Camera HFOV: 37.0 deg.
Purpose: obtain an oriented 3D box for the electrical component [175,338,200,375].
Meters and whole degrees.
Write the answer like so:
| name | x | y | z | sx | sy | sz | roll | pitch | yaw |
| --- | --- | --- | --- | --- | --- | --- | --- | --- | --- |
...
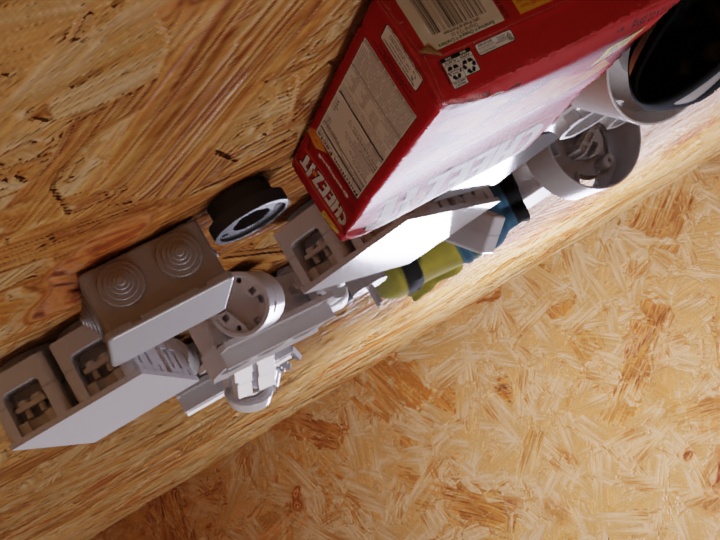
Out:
| name | x | y | z | sx | sy | sz | roll | pitch | yaw |
| --- | --- | --- | --- | --- | --- | --- | --- | --- | --- |
| electrical component | -0.177 | 0.086 | 1.027 | 0.040 | 0.040 | 0.046 | -30 | 166 | -7 |

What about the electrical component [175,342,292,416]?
| name | x | y | z | sx | sy | sz | roll | pitch | yaw |
| --- | --- | --- | --- | --- | --- | --- | --- | --- | --- |
| electrical component | -0.137 | 0.090 | 1.095 | 0.121 | 0.063 | 0.078 | -29 | 172 | -10 |

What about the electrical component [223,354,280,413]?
| name | x | y | z | sx | sy | sz | roll | pitch | yaw |
| --- | --- | --- | --- | --- | --- | --- | --- | --- | --- |
| electrical component | -0.109 | 0.103 | 1.037 | 0.066 | 0.048 | 0.055 | -21 | 125 | -28 |

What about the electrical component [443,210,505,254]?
| name | x | y | z | sx | sy | sz | roll | pitch | yaw |
| --- | --- | --- | --- | --- | --- | --- | --- | --- | --- |
| electrical component | 0.093 | -0.063 | 1.000 | 0.075 | 0.083 | 0.047 | -71 | 163 | 8 |

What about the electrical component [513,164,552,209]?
| name | x | y | z | sx | sy | sz | roll | pitch | yaw |
| --- | --- | --- | --- | --- | --- | --- | --- | --- | --- |
| electrical component | 0.173 | -0.095 | 1.140 | 0.100 | 0.048 | 0.100 | -34 | 171 | 24 |

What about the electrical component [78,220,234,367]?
| name | x | y | z | sx | sy | sz | roll | pitch | yaw |
| --- | --- | --- | --- | --- | --- | --- | --- | --- | --- |
| electrical component | -0.136 | 0.015 | 0.711 | 0.100 | 0.048 | 0.099 | -28 | 171 | -17 |

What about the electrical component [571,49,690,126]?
| name | x | y | z | sx | sy | sz | roll | pitch | yaw |
| --- | --- | --- | --- | --- | --- | --- | --- | --- | --- |
| electrical component | 0.178 | -0.143 | 0.693 | 0.099 | 0.099 | 0.064 | -29 | -146 | -14 |

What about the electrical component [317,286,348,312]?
| name | x | y | z | sx | sy | sz | roll | pitch | yaw |
| --- | --- | --- | --- | --- | --- | --- | --- | --- | --- |
| electrical component | -0.041 | 0.022 | 1.103 | 0.079 | 0.043 | 0.077 | -38 | 169 | 38 |

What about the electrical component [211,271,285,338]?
| name | x | y | z | sx | sy | sz | roll | pitch | yaw |
| --- | --- | --- | --- | --- | --- | --- | --- | --- | --- |
| electrical component | -0.095 | 0.027 | 0.913 | 0.055 | 0.055 | 0.047 | -33 | 175 | 15 |

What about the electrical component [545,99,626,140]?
| name | x | y | z | sx | sy | sz | roll | pitch | yaw |
| --- | --- | --- | --- | --- | --- | --- | --- | --- | --- |
| electrical component | 0.201 | -0.159 | 0.825 | 0.105 | 0.060 | 0.186 | -36 | 170 | 34 |

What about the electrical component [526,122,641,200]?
| name | x | y | z | sx | sy | sz | roll | pitch | yaw |
| --- | --- | --- | --- | --- | --- | --- | --- | --- | --- |
| electrical component | 0.195 | -0.114 | 0.956 | 0.099 | 0.099 | 0.064 | -25 | 176 | -36 |

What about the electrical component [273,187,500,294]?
| name | x | y | z | sx | sy | sz | roll | pitch | yaw |
| --- | --- | --- | --- | --- | --- | --- | --- | --- | --- |
| electrical component | 0.024 | -0.046 | 0.871 | 0.105 | 0.060 | 0.186 | -35 | 171 | 27 |

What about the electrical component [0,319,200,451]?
| name | x | y | z | sx | sy | sz | roll | pitch | yaw |
| --- | --- | --- | --- | --- | --- | --- | --- | --- | --- |
| electrical component | -0.205 | 0.085 | 0.840 | 0.105 | 0.060 | 0.186 | -31 | 172 | -1 |

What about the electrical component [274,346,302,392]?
| name | x | y | z | sx | sy | sz | roll | pitch | yaw |
| --- | --- | --- | --- | --- | --- | --- | --- | --- | --- |
| electrical component | -0.111 | 0.099 | 1.203 | 0.079 | 0.063 | 0.121 | 10 | 171 | 3 |

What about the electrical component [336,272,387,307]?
| name | x | y | z | sx | sy | sz | roll | pitch | yaw |
| --- | --- | --- | --- | --- | --- | --- | --- | --- | --- |
| electrical component | 0.000 | 0.000 | 1.001 | 0.047 | 0.076 | 0.065 | -30 | 172 | -8 |

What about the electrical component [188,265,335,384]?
| name | x | y | z | sx | sy | sz | roll | pitch | yaw |
| --- | --- | --- | --- | --- | --- | --- | --- | --- | --- |
| electrical component | -0.094 | 0.047 | 0.995 | 0.121 | 0.063 | 0.079 | -25 | 171 | -33 |
